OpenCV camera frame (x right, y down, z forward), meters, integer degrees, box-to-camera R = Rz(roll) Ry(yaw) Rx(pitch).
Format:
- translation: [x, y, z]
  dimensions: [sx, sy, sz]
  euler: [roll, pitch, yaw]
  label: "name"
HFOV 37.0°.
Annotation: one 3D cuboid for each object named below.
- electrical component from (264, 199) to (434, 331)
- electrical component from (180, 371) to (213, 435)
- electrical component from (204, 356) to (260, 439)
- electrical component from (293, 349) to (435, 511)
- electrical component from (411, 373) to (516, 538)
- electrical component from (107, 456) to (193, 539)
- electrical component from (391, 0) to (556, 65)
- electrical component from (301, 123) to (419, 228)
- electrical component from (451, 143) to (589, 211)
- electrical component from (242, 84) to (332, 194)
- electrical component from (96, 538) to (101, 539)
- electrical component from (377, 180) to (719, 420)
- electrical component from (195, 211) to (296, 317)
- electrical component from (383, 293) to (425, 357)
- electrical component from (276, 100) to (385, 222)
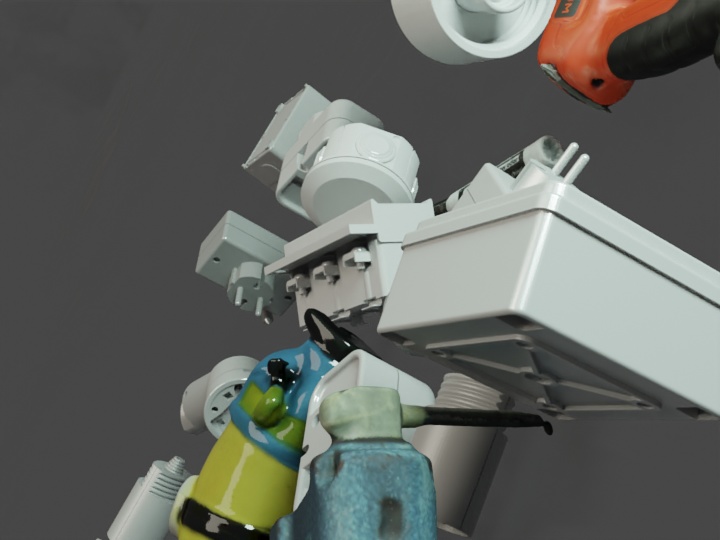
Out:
- translation: [0.000, 0.000, 0.700]
  dimensions: [0.121, 0.079, 0.063]
  euler: [-23, 72, 58]
  label: "electrical component"
- translation: [-0.121, 0.107, 0.876]
  dimensions: [0.081, 0.043, 0.043]
  euler: [-31, 36, 53]
  label: "electrical component"
- translation: [-0.089, 0.096, 0.806]
  dimensions: [0.055, 0.055, 0.047]
  euler: [-56, 18, 12]
  label: "electrical component"
- translation: [0.007, 0.099, 0.575]
  dimensions: [0.054, 0.059, 0.095]
  euler: [-43, 27, 38]
  label: "electrical component"
- translation: [0.048, 0.083, 0.523]
  dimensions: [0.043, 0.043, 0.081]
  euler: [-10, 54, 64]
  label: "electrical component"
- translation: [-0.167, 0.189, 0.876]
  dimensions: [0.081, 0.043, 0.043]
  euler: [-60, 21, 1]
  label: "electrical component"
- translation: [0.081, -0.190, 0.715]
  dimensions: [0.108, 0.108, 0.060]
  euler: [-62, 27, -2]
  label: "electrical component"
- translation: [0.002, -0.060, 0.762]
  dimensions: [0.080, 0.080, 0.051]
  euler: [-39, 25, 44]
  label: "electrical component"
- translation: [0.094, -0.033, 0.565]
  dimensions: [0.075, 0.047, 0.083]
  euler: [-55, 19, 17]
  label: "electrical component"
- translation: [-0.053, -0.120, 0.996]
  dimensions: [0.062, 0.061, 0.096]
  euler: [-24, 34, 57]
  label: "electrical component"
- translation: [-0.175, 0.229, 0.793]
  dimensions: [0.043, 0.081, 0.043]
  euler: [-48, 25, 30]
  label: "electrical component"
- translation: [0.081, 0.019, 0.442]
  dimensions: [0.109, 0.109, 0.056]
  euler: [-15, 52, 62]
  label: "electrical component"
- translation: [-0.087, 0.007, 0.870]
  dimensions: [0.047, 0.083, 0.075]
  euler: [-47, 25, 33]
  label: "electrical component"
- translation: [0.046, 0.021, 0.607]
  dimensions: [0.055, 0.045, 0.045]
  euler: [-31, 36, 52]
  label: "electrical component"
- translation: [-0.024, -0.093, 0.896]
  dimensions: [0.095, 0.054, 0.059]
  euler: [-42, 28, 40]
  label: "electrical component"
